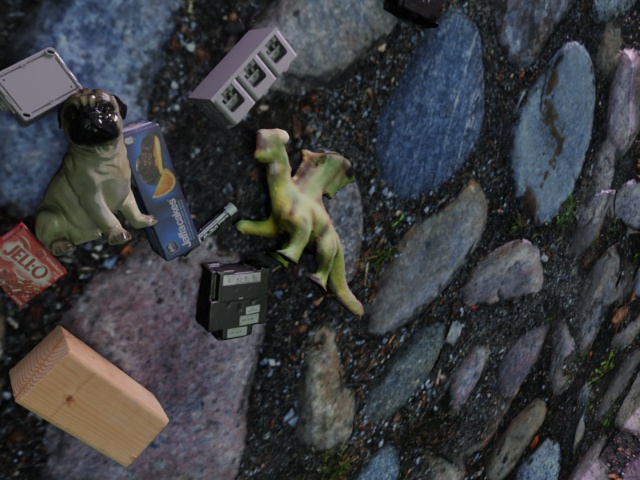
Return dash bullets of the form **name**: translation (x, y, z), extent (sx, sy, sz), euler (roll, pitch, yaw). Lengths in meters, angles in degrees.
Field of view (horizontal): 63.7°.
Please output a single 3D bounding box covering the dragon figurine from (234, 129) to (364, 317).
- **dragon figurine**: translation (0.003, -0.047, 0.933), extent (0.404, 0.122, 0.246), euler (41, 70, -38)
